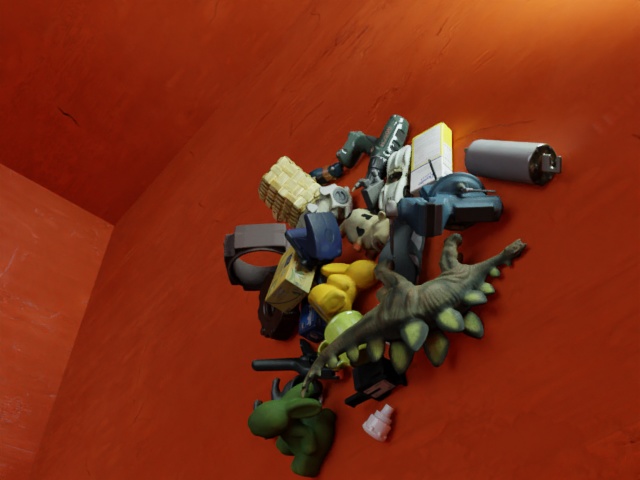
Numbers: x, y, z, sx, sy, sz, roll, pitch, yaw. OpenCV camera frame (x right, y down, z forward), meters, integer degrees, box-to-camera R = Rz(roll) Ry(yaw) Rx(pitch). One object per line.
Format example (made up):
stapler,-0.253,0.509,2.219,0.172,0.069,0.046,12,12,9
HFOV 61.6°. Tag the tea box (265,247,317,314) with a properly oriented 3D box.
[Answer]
tea box,-0.062,0.081,1.281,0.098,0.068,0.170,-49,14,34

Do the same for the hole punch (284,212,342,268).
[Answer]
hole punch,-0.003,-0.004,1.266,0.092,0.142,0.116,-45,70,28

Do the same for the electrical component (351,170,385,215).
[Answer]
electrical component,0.127,-0.114,1.342,0.078,0.102,0.045,-41,24,-28

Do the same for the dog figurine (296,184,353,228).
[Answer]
dog figurine,-0.001,-0.059,1.483,0.172,0.121,0.190,-34,-4,-32

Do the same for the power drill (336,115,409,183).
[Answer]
power drill,0.132,-0.234,1.463,0.232,0.086,0.207,-60,26,-10

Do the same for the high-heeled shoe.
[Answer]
high-heeled shoe,0.192,0.032,1.151,0.086,0.145,0.248,-4,84,32

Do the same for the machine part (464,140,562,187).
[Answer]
machine part,0.366,-0.152,1.042,0.079,0.079,0.243,-59,31,-4

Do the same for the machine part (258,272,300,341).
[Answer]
machine part,-0.108,0.166,1.378,0.179,0.056,0.179,-27,60,59

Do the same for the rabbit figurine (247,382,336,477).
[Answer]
rabbit figurine,-0.053,0.363,1.049,0.159,0.170,0.121,-53,30,7

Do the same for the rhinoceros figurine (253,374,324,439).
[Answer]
rhinoceros figurine,-0.072,0.360,1.178,0.190,0.073,0.112,-45,30,19

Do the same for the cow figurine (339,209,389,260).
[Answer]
cow figurine,0.126,-0.024,1.265,0.127,0.085,0.195,-60,28,5

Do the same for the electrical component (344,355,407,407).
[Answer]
electrical component,0.098,0.271,1.020,0.119,0.074,0.048,-41,33,29

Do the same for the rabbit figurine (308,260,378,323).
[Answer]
rabbit figurine,0.064,0.111,1.215,0.173,0.121,0.162,-42,23,-7

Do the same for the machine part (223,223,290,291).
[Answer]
machine part,-0.151,0.051,1.440,0.200,0.202,0.087,88,177,-49

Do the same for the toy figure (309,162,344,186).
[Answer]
toy figure,0.022,-0.197,1.609,0.155,0.057,0.064,-12,46,50

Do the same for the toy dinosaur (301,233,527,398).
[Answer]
toy dinosaur,0.161,0.128,0.962,0.471,0.105,0.199,-28,42,7

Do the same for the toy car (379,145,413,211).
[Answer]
toy car,0.193,-0.151,1.314,0.073,0.056,0.202,-19,46,47

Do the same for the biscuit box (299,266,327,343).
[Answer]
biscuit box,-0.006,0.147,1.305,0.063,0.059,0.203,-33,37,34

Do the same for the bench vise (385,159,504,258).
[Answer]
bench vise,0.235,-0.072,1.072,0.224,0.128,0.241,-12,20,7
